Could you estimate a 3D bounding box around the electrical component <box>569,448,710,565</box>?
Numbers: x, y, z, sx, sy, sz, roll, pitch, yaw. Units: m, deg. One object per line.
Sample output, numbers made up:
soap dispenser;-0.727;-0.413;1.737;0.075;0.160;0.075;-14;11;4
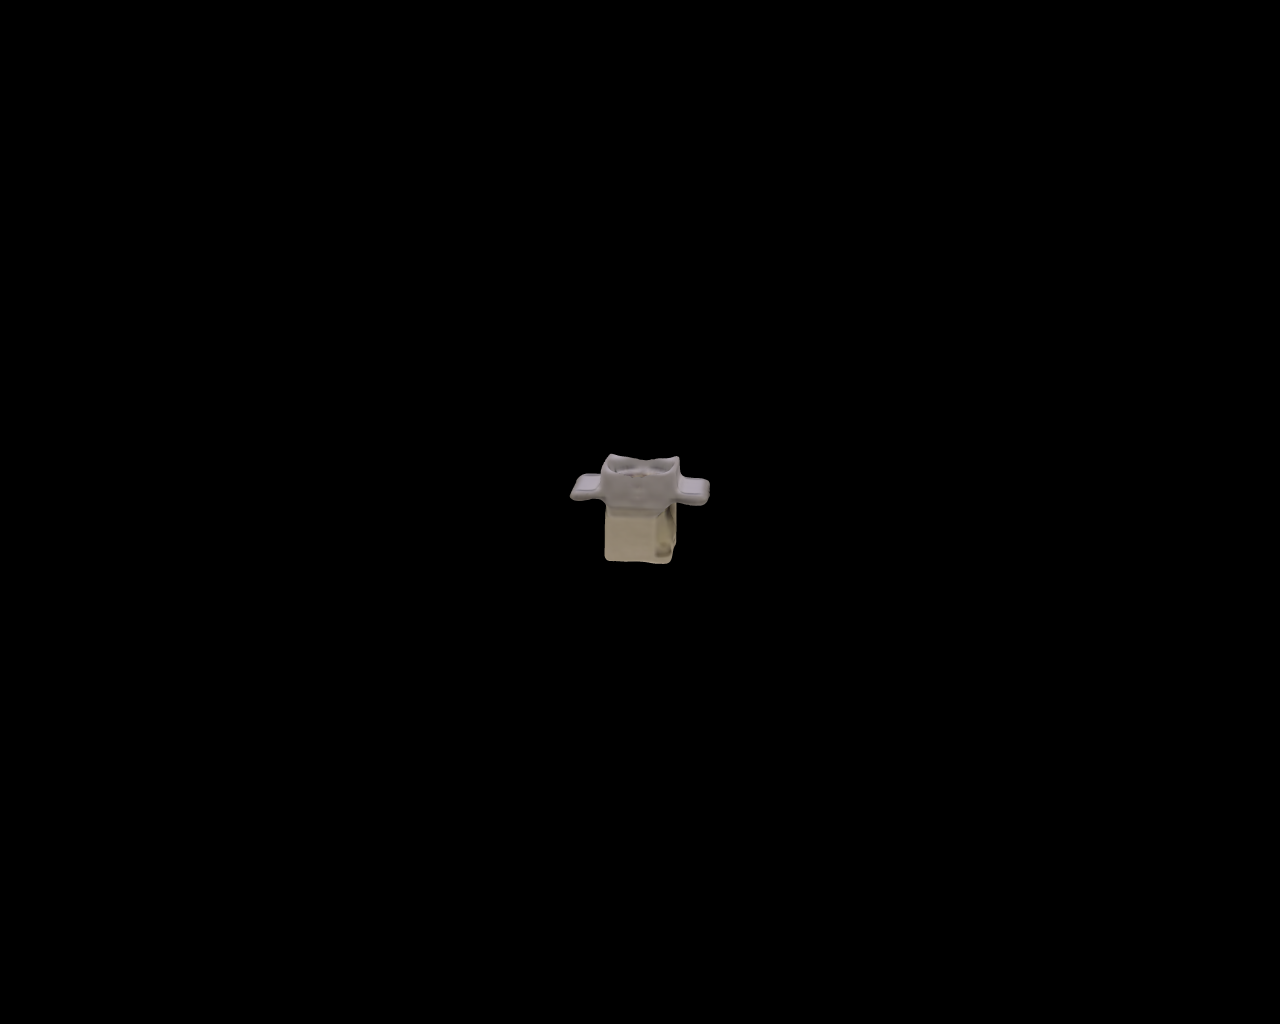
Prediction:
electrical component;0.001;-0.003;0.650;0.081;0.063;0.042;3;20;7
